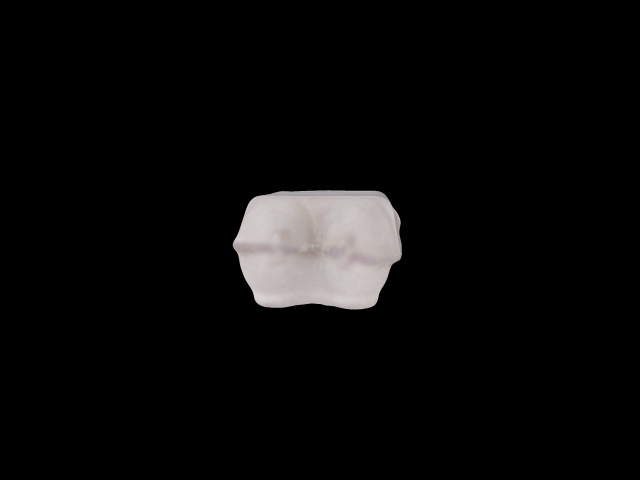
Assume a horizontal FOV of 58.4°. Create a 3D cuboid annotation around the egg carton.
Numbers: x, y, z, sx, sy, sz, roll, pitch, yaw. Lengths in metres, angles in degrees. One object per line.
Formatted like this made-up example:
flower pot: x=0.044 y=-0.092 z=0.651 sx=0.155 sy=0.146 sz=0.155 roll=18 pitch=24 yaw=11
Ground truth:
egg carton: x=0.004 y=0.001 z=0.400 sx=0.107 sy=0.069 sz=0.150 roll=0 pitch=7 yaw=4
